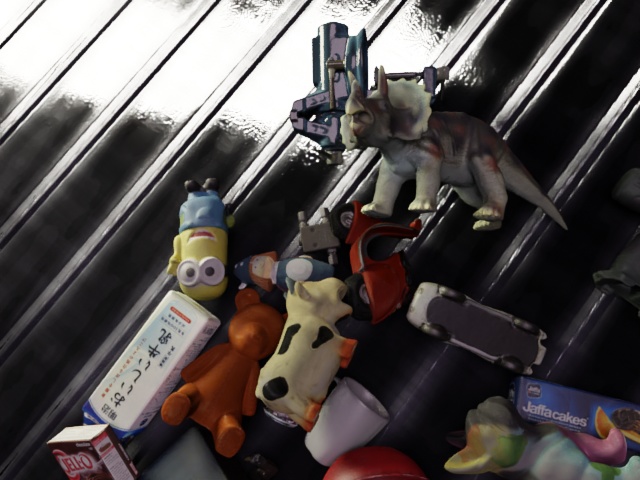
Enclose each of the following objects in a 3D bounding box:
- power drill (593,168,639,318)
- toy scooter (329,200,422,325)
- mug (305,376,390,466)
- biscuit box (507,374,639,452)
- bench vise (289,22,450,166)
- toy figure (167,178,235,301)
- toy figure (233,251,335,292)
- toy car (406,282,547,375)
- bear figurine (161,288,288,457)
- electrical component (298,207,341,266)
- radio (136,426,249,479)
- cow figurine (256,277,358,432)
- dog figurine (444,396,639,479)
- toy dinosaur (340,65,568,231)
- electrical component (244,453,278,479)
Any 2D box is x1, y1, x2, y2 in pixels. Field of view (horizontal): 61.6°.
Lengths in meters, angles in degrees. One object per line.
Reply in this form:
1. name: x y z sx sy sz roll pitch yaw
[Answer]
1. power drill: 0.502 0.015 0.748 0.232 0.086 0.207 35 86 13
2. toy scooter: 0.094 0.026 0.784 0.135 0.075 0.184 -9 79 -10
3. mug: 0.023 0.247 0.740 0.107 0.080 0.110 -51 55 0
4. biscuit box: 0.357 0.234 0.720 0.203 0.059 0.063 13 79 8
5. bench vise: 0.075 -0.224 0.821 0.241 0.128 0.223 -1 80 9
6. toy figure: -0.172 0.001 0.809 0.082 0.089 0.180 -12 67 17
7. toy figure: -0.056 0.048 0.801 0.155 0.057 0.064 8 34 7
8. toy car: 0.220 0.123 0.750 0.202 0.056 0.073 24 86 -3
9. bear figurine: -0.112 0.172 0.743 0.120 0.132 0.196 35 88 -5
10. electrical component: -0.002 -0.002 0.824 0.063 0.021 0.094 -12 77 2
11. radio: -0.203 0.368 0.703 0.229 0.073 0.131 -43 39 -6
12. cow figurine: -0.018 0.135 0.713 0.127 0.085 0.195 27 64 8
13. dog figurine: 0.264 0.290 0.657 0.219 0.108 0.191 1 101 15
14. toy dinosaur: 0.183 -0.118 0.749 0.405 0.131 0.192 6 85 -26
15. electrical component: -0.102 0.344 0.734 0.045 0.078 0.102 44 90 -12
